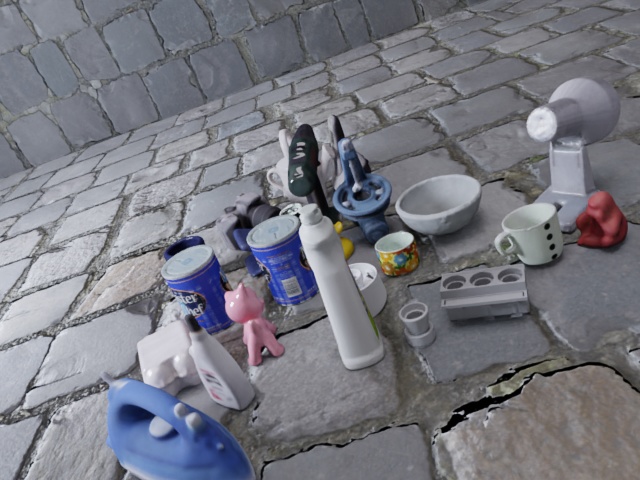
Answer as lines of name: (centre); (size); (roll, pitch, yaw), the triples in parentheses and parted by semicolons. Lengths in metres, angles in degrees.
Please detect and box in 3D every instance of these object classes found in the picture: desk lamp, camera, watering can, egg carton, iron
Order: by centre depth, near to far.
iron: (-0.202, 0.252, 0.780); (0.257, 0.142, 0.119); (2, 35, 38)
egg carton: (-0.254, 0.203, 0.983); (0.107, 0.069, 0.150); (-28, 28, -13)
desk lamp: (0.432, -0.157, 0.999); (0.204, 0.214, 0.117); (-39, 32, -30)
camera: (-0.154, -0.050, 1.340); (0.143, 0.101, 0.136); (-38, 32, -29)
watering can: (-0.049, -0.185, 1.410); (0.173, 0.194, 0.100); (-24, 27, -5)

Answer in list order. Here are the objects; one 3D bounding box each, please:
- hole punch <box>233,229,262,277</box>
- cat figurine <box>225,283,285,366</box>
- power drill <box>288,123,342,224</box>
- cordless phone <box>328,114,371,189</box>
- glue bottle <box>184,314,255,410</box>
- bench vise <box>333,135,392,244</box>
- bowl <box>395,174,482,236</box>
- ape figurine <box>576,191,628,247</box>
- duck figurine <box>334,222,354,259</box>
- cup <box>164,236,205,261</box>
hole punch: (-0.124, 0.009, 1.221); (0.101, 0.091, 0.108); (-25, 28, -8)
cat figurine: (-0.119, 0.130, 0.968); (0.067, 0.118, 0.127); (-25, 28, -8)
power drill: (-0.016, -0.129, 1.268); (0.075, 0.209, 0.229); (-15, 28, 13)
cordless phone: (0.059, -0.202, 1.375); (0.094, 0.185, 0.147); (-25, 28, -8)
glue bottle: (-0.160, 0.177, 0.851); (0.077, 0.173, 0.037); (1, 35, 36)
bench vise: (0.064, -0.118, 1.179); (0.121, 0.220, 0.206); (-29, 28, -14)
bowl: (0.234, -0.057, 1.108); (0.167, 0.075, 0.167); (-16, 28, 9)
ape figurine: (0.443, -0.035, 0.902); (0.076, 0.092, 0.077); (-18, 27, 7)
duck figurine: (0.010, 0.004, 1.142); (0.105, 0.086, 0.077); (-30, 29, -17)
cup: (-0.275, 0.056, 1.239); (0.092, 0.095, 0.117); (-25, 27, -7)
